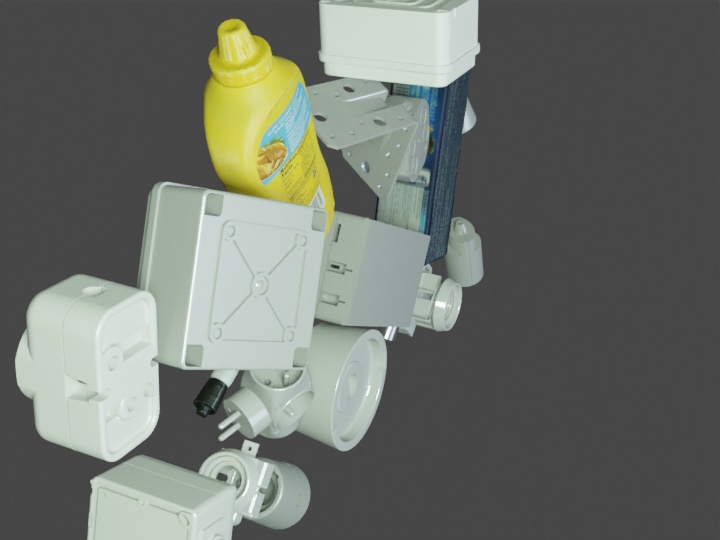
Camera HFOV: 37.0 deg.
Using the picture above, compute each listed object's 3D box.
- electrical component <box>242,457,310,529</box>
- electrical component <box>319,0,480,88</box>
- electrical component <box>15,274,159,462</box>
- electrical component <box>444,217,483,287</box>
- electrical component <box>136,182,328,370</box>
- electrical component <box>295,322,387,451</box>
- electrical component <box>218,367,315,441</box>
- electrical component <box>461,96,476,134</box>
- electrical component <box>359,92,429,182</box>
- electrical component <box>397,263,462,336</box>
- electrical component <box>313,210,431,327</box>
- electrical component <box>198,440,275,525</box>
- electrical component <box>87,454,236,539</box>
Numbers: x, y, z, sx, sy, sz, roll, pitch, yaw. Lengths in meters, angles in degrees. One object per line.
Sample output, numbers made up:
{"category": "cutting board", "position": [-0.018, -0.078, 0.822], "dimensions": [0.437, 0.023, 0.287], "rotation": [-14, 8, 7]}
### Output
{"category": "electrical component", "position": [-0.075, 0.182, 0.881], "dimensions": [0.047, 0.055, 0.055], "rotation": [40, 65, -61]}
{"category": "electrical component", "position": [0.031, -0.185, 0.846], "dimensions": [0.078, 0.113, 0.057], "rotation": [-43, 137, -53]}
{"category": "electrical component", "position": [-0.155, 0.054, 0.615], "dimensions": [0.054, 0.059, 0.095], "rotation": [-37, 135, -57]}
{"category": "electrical component", "position": [0.117, -0.024, 1.225], "dimensions": [0.043, 0.043, 0.081], "rotation": [-58, 151, -37]}
{"category": "electrical component", "position": [-0.080, 0.006, 0.671], "dimensions": [0.109, 0.056, 0.108], "rotation": [6, 92, -48]}
{"category": "electrical component", "position": [-0.026, 0.097, 0.937], "dimensions": [0.108, 0.060, 0.108], "rotation": [-45, 142, -51]}
{"category": "electrical component", "position": [-0.078, 0.104, 0.834], "dimensions": [0.079, 0.044, 0.077], "rotation": [-36, 155, -28]}
{"category": "electrical component", "position": [0.091, -0.174, 1.086], "dimensions": [0.044, 0.044, 0.065], "rotation": [-59, 147, -35]}
{"category": "electrical component", "position": [0.028, -0.117, 0.947], "dimensions": [0.080, 0.051, 0.080], "rotation": [9, 90, -74]}
{"category": "electrical component", "position": [0.072, 0.033, 1.135], "dimensions": [0.078, 0.057, 0.058], "rotation": [-70, 156, -16]}
{"category": "electrical component", "position": [0.000, 0.000, 0.943], "dimensions": [0.150, 0.062, 0.089], "rotation": [9, 94, -67]}
{"category": "electrical component", "position": [-0.097, 0.164, 0.832], "dimensions": [0.055, 0.048, 0.066], "rotation": [53, 54, -71]}
{"category": "electrical component", "position": [-0.123, 0.167, 0.706], "dimensions": [0.061, 0.096, 0.061], "rotation": [-21, 121, -64]}
